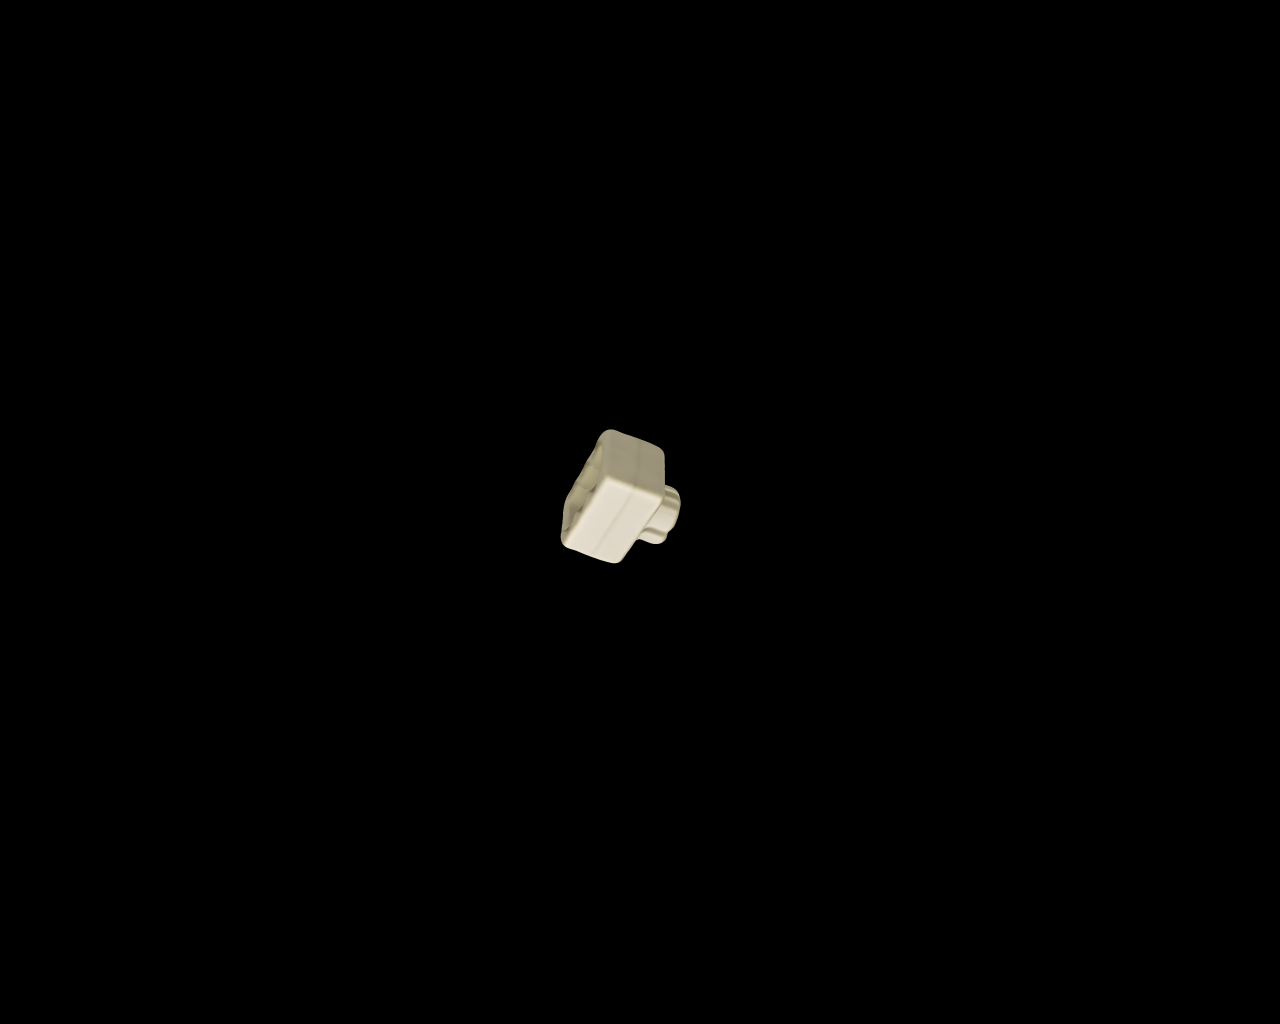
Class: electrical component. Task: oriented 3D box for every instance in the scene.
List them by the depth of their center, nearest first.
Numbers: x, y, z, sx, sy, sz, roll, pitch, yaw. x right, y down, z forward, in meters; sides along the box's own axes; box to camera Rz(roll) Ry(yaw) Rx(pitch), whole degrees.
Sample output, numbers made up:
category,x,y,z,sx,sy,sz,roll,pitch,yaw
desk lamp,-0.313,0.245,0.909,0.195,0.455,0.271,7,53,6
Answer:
category,x,y,z,sx,sy,sz,roll,pitch,yaw
electrical component,0.001,-0.003,0.650,0.077,0.047,0.065,20,-50,-17
